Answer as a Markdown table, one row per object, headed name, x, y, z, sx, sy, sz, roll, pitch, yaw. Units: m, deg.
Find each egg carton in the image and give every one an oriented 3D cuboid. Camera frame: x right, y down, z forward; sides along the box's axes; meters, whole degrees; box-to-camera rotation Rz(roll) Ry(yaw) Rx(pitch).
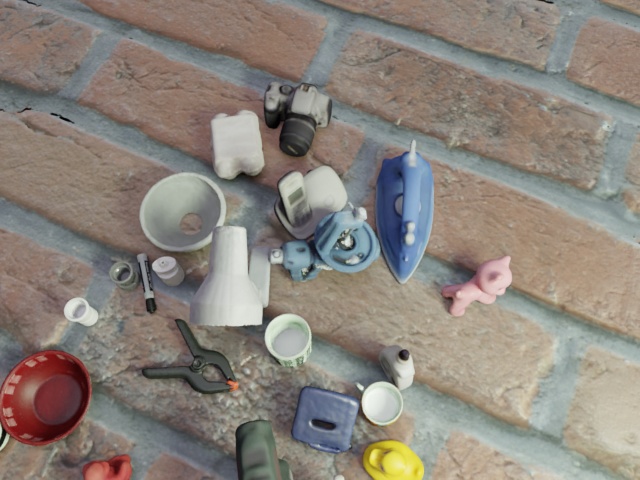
| name | x | y | z | sx | sy | sz | roll | pitch | yaw |
| --- | --- | --- | --- | --- | --- | --- | --- | --- | --- |
| egg carton | -0.174 | -0.199 | 1.189 | 0.107 | 0.069 | 0.150 | -10 | 69 | -4 |

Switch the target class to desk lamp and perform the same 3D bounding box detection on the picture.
| name | x | y | z | sx | sy | sz | roll | pitch | yaw |
| --- | --- | --- | --- | --- | --- | --- | --- | --- | --- |
| desk lamp | -0.153 | 0.073 | 1.008 | 0.118 | 0.213 | 0.203 | 1 | 69 | 1 |

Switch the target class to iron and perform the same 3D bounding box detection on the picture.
| name | x | y | z | sx | sy | sz | roll | pitch | yaw |
| --- | --- | --- | --- | --- | --- | --- | --- | --- | --- |
| iron | 0.168 | -0.057 | 1.096 | 0.118 | 0.141 | 0.258 | 3 | 69 | 1 |

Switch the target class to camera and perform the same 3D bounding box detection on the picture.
| name | x | y | z | sx | sy | sz | roll | pitch | yaw |
| --- | --- | --- | --- | --- | --- | --- | --- | --- | --- |
| camera | -0.056 | -0.253 | 1.193 | 0.143 | 0.101 | 0.137 | 13 | 70 | 5 |

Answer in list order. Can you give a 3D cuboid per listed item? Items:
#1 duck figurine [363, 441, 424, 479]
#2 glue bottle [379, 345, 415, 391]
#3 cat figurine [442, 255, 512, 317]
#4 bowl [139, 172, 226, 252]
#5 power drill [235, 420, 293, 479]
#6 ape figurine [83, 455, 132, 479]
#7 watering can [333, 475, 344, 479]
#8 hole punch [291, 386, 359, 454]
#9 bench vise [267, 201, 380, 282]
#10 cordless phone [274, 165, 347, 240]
| name | x | y | z | sx | sy | sz | roll | pitch | yaw |
| --- | --- | --- | --- | --- | --- | --- | --- | --- | --- |
| duck figurine | 0.125 | 0.377 | 0.960 | 0.104 | 0.086 | 0.077 | 17 | 70 | 7 |
| glue bottle | 0.136 | 0.210 | 0.977 | 0.037 | 0.173 | 0.078 | -23 | 70 | -8 |
| cat figurine | 0.297 | 0.081 | 1.056 | 0.128 | 0.118 | 0.067 | -23 | 70 | -8 |
| bowl | -0.262 | -0.044 | 1.127 | 0.167 | 0.075 | 0.167 | 0 | 69 | 0 |
| power drill | -0.080 | 0.400 | 0.885 | 0.075 | 0.208 | 0.229 | -12 | 69 | -4 |
| ape figurine | -0.361 | 0.390 | 0.951 | 0.077 | 0.092 | 0.076 | 18 | 70 | 7 |
| watering can | 0.027 | 0.456 | 0.872 | 0.101 | 0.194 | 0.172 | -18 | 70 | -7 |
| hole punch | 0.010 | 0.310 | 0.983 | 0.108 | 0.091 | 0.101 | 12 | 70 | 5 |
| bench vise | 0.015 | 0.014 | 1.027 | 0.207 | 0.220 | 0.121 | -28 | 71 | -10 |
| cordless phone | -0.020 | -0.092 | 1.086 | 0.148 | 0.185 | 0.094 | -43 | 74 | -14 |
